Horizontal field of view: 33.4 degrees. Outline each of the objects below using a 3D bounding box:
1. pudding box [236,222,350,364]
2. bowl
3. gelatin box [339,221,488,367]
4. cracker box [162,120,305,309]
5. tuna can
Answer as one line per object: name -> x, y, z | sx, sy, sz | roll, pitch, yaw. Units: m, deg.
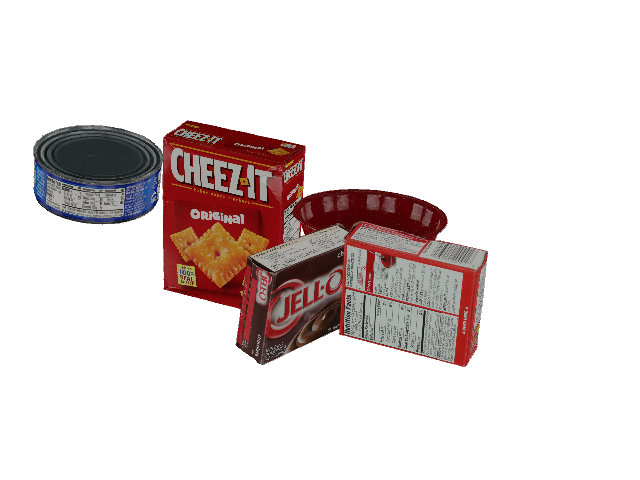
pudding box -> -0.016, 0.043, 0.897 | 0.039, 0.090, 0.113 | 31, 36, 32
bowl -> 0.051, -0.004, 1.117 | 0.162, 0.055, 0.162 | 3, 20, -1
gelatin box -> 0.057, 0.033, 0.676 | 0.089, 0.073, 0.030 | 14, 32, 20
cracker box -> -0.110, -0.024, 1.315 | 0.164, 0.214, 0.072 | 14, 29, 18
tuna can -> -0.150, -0.045, 0.722 | 0.086, 0.034, 0.086 | 7, 29, -4
